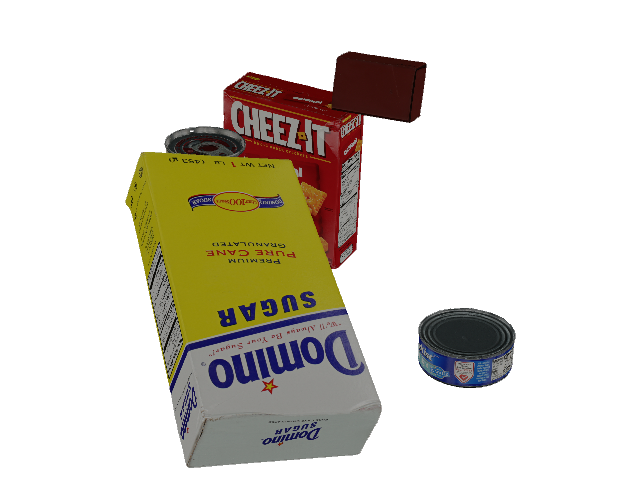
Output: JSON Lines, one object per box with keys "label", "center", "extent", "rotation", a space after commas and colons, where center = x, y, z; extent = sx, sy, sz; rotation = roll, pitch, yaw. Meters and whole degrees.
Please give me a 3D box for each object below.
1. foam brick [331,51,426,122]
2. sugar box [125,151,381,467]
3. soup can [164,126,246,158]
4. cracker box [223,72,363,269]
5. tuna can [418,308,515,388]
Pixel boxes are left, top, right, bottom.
{"label": "foam brick", "center": [0.054, -0.144, 0.997], "extent": [0.078, 0.051, 0.053], "rotation": [11, 18, 14]}
{"label": "sugar box", "center": [-0.039, 0.029, 0.553], "extent": [0.093, 0.048, 0.176], "rotation": [0, 45, -25]}
{"label": "soup can", "center": [-0.098, -0.038, 0.916], "extent": [0.068, 0.102, 0.068], "rotation": [2, 29, -1]}
{"label": "cracker box", "center": [-0.037, -0.084, 1.325], "extent": [0.164, 0.214, 0.072], "rotation": [17, 35, 22]}
{"label": "tuna can", "center": [0.130, 0.095, 0.953], "extent": [0.086, 0.034, 0.086], "rotation": [0, 26, 0]}
